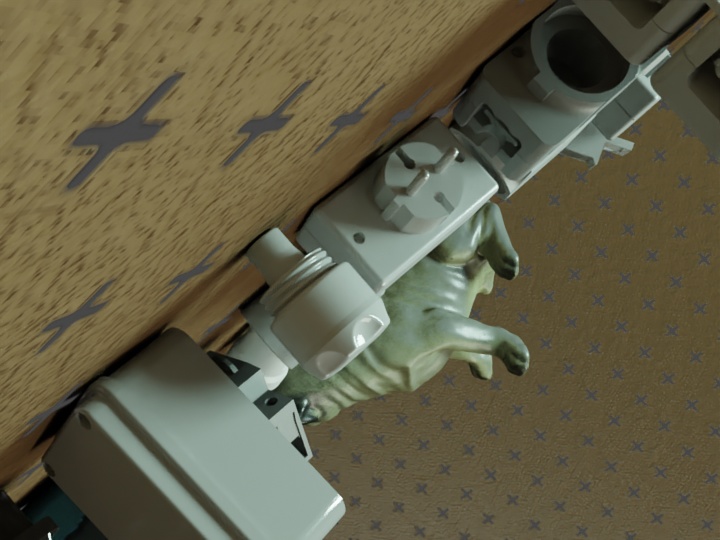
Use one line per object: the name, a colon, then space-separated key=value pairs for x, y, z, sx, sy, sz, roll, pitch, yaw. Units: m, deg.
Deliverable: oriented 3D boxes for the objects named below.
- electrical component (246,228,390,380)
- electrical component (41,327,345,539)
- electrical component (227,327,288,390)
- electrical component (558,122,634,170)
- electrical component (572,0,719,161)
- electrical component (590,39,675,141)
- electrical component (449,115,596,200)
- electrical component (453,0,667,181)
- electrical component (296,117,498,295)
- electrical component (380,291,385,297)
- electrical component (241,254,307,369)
electrical component: x=-0.021 y=0.011 z=0.443 sx=0.043 sy=0.062 sz=0.043 roll=-41 pitch=176 yaw=-3
electrical component: x=-0.073 y=0.092 z=0.460 sx=0.057 sy=0.113 sz=0.078 roll=-42 pitch=178 yaw=-41
electrical component: x=-0.059 y=0.050 z=0.696 sx=0.040 sy=0.040 sz=0.046 roll=-37 pitch=168 yaw=-51
electrical component: x=0.144 y=-0.105 z=0.712 sx=0.042 sy=0.081 sz=0.063 roll=-19 pitch=129 yaw=-84
electrical component: x=0.185 y=-0.138 z=0.470 sx=0.186 sy=0.105 sz=0.060 roll=-39 pitch=176 yaw=-30
electrical component: x=0.162 y=-0.129 z=0.653 sx=0.077 sy=0.065 sz=0.047 roll=-43 pitch=176 yaw=24
electrical component: x=0.087 y=-0.078 z=0.609 sx=0.056 sy=0.050 sz=0.089 roll=-41 pitch=176 yaw=-5
electrical component: x=0.098 y=-0.095 z=0.523 sx=0.089 sy=0.050 sz=0.055 roll=-40 pitch=176 yaw=-20
electrical component: x=0.023 y=-0.033 z=0.491 sx=0.083 sy=0.047 sz=0.075 roll=-40 pitch=176 yaw=-26
electrical component: x=0.000 y=0.000 z=0.680 sx=0.062 sy=0.043 sz=0.043 roll=-45 pitch=175 yaw=20
electrical component: x=-0.023 y=0.015 z=0.615 sx=0.077 sy=0.043 sz=0.079 roll=-41 pitch=176 yaw=-3
